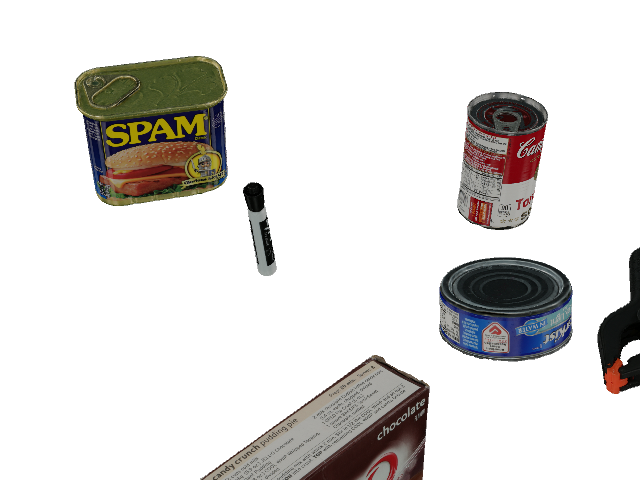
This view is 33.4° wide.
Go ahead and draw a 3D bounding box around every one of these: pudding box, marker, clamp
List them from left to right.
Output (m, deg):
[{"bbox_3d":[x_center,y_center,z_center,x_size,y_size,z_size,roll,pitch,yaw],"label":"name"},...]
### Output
[{"bbox_3d":[-0.058,-0.011,1.020,0.020,0.020,0.121,0,-41,6],"label":"marker"},{"bbox_3d":[0.000,0.117,0.481,0.039,0.090,0.113,28,44,33],"label":"pudding box"},{"bbox_3d":[0.299,0.069,0.970,0.171,0.039,0.120,-34,38,-26],"label":"clamp"}]

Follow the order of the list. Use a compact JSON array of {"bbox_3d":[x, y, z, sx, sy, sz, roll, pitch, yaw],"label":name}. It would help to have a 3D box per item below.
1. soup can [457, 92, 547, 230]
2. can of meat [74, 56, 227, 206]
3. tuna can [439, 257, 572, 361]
[{"bbox_3d":[0.157,-0.068,0.931,0.068,0.102,0.068,1,37,-1],"label":"soup can"},{"bbox_3d":[-0.116,-0.076,0.752,0.102,0.084,0.057,-9,45,-10],"label":"can of meat"},{"bbox_3d":[0.119,0.042,0.690,0.086,0.034,0.086,-4,23,1],"label":"tuna can"}]
